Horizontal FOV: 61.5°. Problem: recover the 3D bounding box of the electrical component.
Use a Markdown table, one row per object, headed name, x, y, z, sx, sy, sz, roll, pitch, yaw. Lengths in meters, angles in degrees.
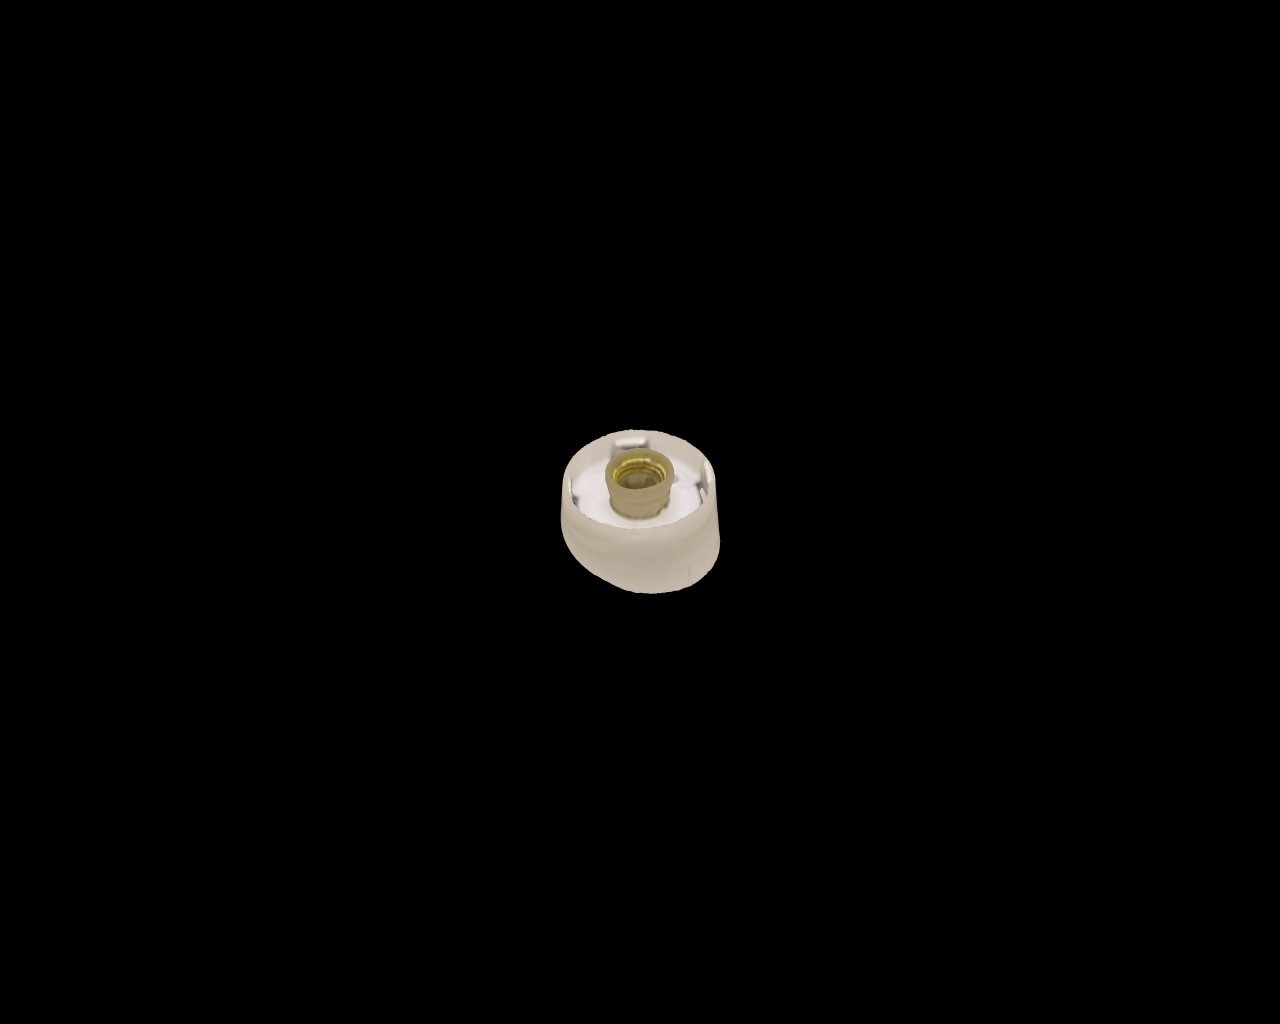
| name | x | y | z | sx | sy | sz | roll | pitch | yaw |
| --- | --- | --- | --- | --- | --- | --- | --- | --- | --- |
| electrical component | 0.001 | -0.003 | 0.650 | 0.099 | 0.064 | 0.099 | 0 | 44 | 0 |
